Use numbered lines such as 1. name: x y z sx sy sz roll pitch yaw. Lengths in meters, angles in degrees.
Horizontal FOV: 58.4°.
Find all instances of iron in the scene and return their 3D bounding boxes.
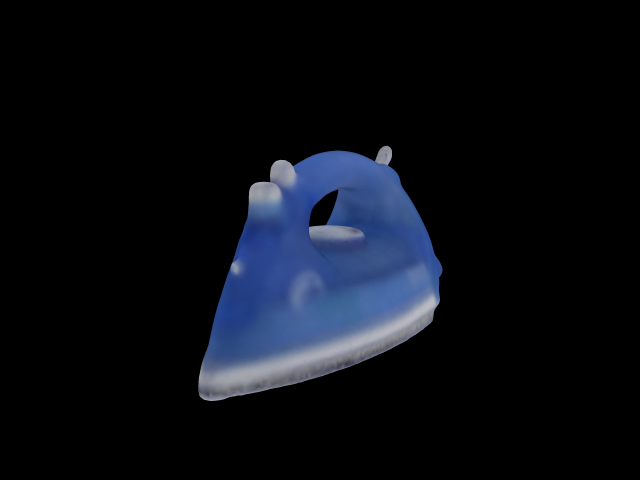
1. iron: 0.004 0.001 0.400 0.118 0.141 0.259 4 8 28
